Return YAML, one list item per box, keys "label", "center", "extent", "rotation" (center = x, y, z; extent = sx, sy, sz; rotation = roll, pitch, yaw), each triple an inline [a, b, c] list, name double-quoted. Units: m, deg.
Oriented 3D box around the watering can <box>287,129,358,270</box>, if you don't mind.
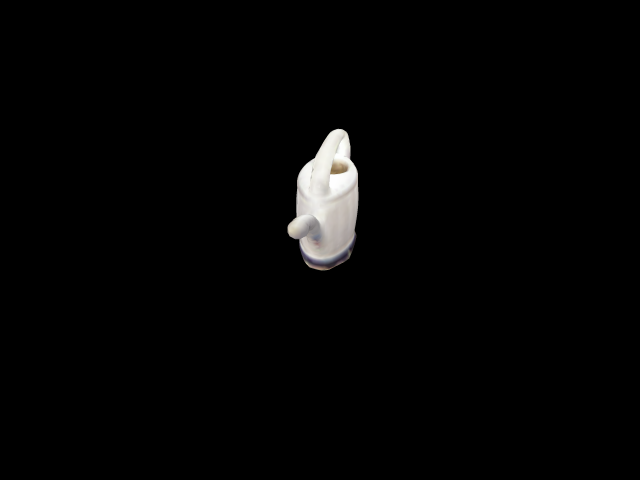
- label: "watering can"
  center: [0.003, -0.043, 0.850]
  extent: [0.104, 0.219, 0.356]
  rotation: [8, 37, 11]
